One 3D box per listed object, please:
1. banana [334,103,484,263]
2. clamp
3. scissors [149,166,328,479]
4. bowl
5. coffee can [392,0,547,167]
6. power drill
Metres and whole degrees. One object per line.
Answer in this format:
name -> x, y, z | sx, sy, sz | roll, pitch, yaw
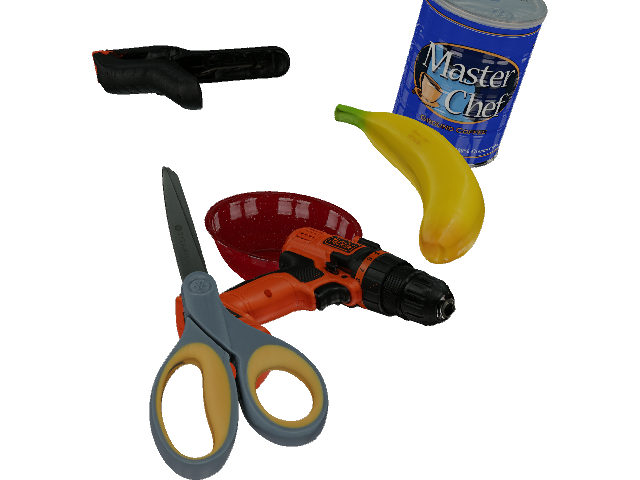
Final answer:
banana -> 0.066, -0.037, 0.679 | 0.069, 0.037, 0.198 | -6, 30, -14
clamp -> -0.112, -0.139, 0.863 | 0.172, 0.039, 0.120 | 18, 27, 41
scissors -> -0.044, 0.034, 0.561 | 0.096, 0.201, 0.016 | 4, -42, -5
bowl -> -0.040, 0.006, 1.097 | 0.162, 0.055, 0.162 | 6, 27, -3
coffee can -> 0.124, -0.149, 0.921 | 0.102, 0.140, 0.103 | 9, 35, -7
power drill -> -0.009, 0.055, 0.875 | 0.187, 0.057, 0.185 | -24, 29, -38
